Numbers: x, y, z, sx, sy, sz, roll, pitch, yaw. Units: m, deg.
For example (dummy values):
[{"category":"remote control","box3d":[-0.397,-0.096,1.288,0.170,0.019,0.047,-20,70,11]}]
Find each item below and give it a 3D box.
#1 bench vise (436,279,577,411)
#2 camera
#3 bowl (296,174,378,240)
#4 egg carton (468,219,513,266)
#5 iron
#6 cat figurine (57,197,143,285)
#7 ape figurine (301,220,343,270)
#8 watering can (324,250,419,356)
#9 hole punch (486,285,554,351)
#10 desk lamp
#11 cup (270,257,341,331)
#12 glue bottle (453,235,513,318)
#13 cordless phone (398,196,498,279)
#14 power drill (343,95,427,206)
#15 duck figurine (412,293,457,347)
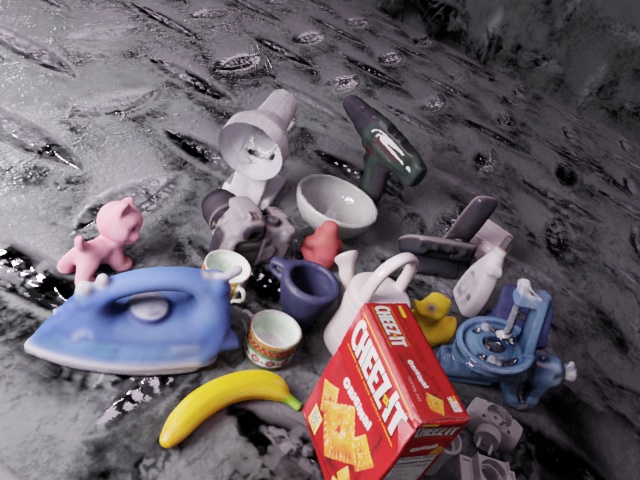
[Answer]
[{"category":"bench vise","box3d":[0.311,0.153,0.889,0.208,0.219,0.121,9,37,-22]},{"category":"camera","box3d":[-0.131,-0.033,0.971,0.144,0.101,0.136,-7,45,-38]},{"category":"bowl","box3d":[0.024,-0.053,1.117,0.168,0.074,0.167,17,35,-12]},{"category":"egg carton","box3d":[0.353,0.008,1.245,0.107,0.069,0.151,38,36,18]},{"category":"iron","box3d":[-0.222,0.085,0.719,0.259,0.141,0.118,1,41,-31]},{"category":"cat figurine","box3d":[-0.302,-0.008,0.815,0.067,0.117,0.128,33,35,12]},{"category":"ape figurine","box3d":[0.009,0.004,1.017,0.078,0.092,0.076,14,35,-15]},{"category":"watering can","box3d":[0.078,0.089,0.854,0.172,0.194,0.101,35,35,15]},{"category":"hole punch","box3d":[0.366,0.150,1.043,0.108,0.091,0.101,24,34,-1]},{"category":"desk lamp","box3d":[-0.111,-0.164,1.058,0.118,0.213,0.203,25,34,0]},{"category":"cup","box3d":[-0.037,0.086,0.875,0.117,0.095,0.092,32,35,11]},{"category":"glue bottle","box3d":[0.305,0.061,1.052,0.037,0.173,0.078,14,35,-15]},{"category":"cordless phone","box3d":[0.251,-0.022,1.118,0.148,0.185,0.094,6,38,-25]},{"category":"power drill","box3d":[0.103,-0.158,1.188,0.229,0.208,0.076,39,37,20]},{"category":"duck figurine","box3d":[0.191,0.128,0.969,0.105,0.086,0.077,11,36,-19]}]
